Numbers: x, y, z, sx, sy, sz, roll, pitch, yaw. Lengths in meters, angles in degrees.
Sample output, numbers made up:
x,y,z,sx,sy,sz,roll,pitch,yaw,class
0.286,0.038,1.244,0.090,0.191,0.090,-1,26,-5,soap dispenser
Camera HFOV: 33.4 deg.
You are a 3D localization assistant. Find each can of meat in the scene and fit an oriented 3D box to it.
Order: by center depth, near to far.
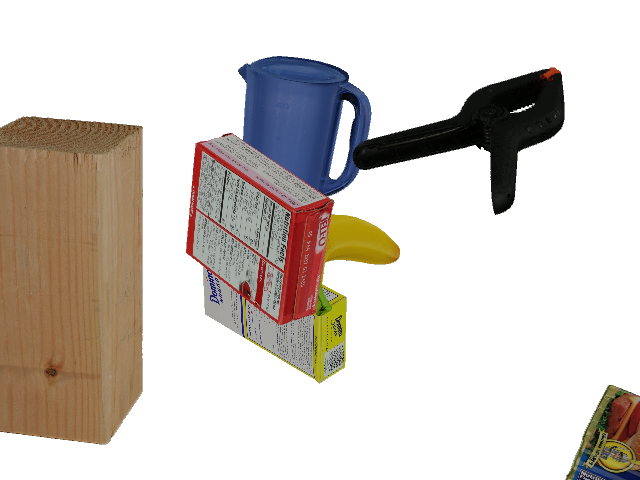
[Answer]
x,y,z,sx,sy,sz,roll,pitch,yaw,class
0.236,0.162,0.787,0.084,0.057,0.102,21,40,22,can of meat

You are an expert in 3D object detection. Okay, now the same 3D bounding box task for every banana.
x,y,z,sx,sy,sz,roll,pitch,yaw,class
0.009,0.010,0.837,0.037,0.069,0.197,-35,-2,24,banana

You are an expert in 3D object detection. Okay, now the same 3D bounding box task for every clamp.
x,y,z,sx,sy,sz,roll,pitch,yaw,class
0.155,-0.093,0.935,0.209,0.036,0.165,-31,39,-27,clamp

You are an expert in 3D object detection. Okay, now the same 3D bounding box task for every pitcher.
x,y,z,sx,sy,sz,roll,pitch,yaw,class
-0.033,-0.111,1.400,0.144,0.243,0.149,-2,24,-22,pitcher

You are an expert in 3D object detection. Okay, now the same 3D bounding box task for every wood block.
x,y,z,sx,sy,sz,roll,pitch,yaw,class
-0.179,0.026,0.744,0.091,0.206,0.090,6,19,6,wood block

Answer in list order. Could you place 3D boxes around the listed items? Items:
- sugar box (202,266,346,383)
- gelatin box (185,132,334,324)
x,y,z,sx,sy,sz,roll,pitch,yaw,class
-0.050,0.069,1.118,0.048,0.093,0.176,-26,41,-37,sugar box
-0.035,-0.007,0.586,0.030,0.073,0.089,-21,42,-39,gelatin box
